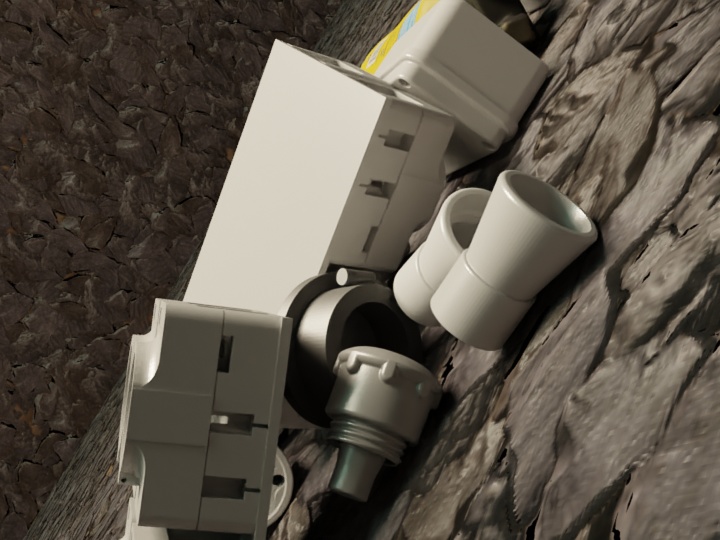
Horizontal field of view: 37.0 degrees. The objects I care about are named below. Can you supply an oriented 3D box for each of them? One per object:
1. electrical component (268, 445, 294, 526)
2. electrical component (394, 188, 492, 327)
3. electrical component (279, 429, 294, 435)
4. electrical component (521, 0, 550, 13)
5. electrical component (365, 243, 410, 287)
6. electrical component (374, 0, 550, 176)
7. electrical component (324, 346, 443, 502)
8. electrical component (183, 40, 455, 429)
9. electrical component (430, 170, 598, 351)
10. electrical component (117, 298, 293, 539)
[{"bbox_3d":[-0.067,0.116,0.609,0.055,0.055,0.047,-59,7,-4],"label":"electrical component"},{"bbox_3d":[0.043,-0.002,0.490,0.065,0.044,0.044,-51,12,52],"label":"electrical component"},{"bbox_3d":[-0.086,0.099,0.709,0.121,0.063,0.078,-52,12,29],"label":"electrical component"},{"bbox_3d":[0.102,-0.215,0.747,0.047,0.066,0.077,-58,12,-4],"label":"electrical component"},{"bbox_3d":[0.000,0.000,0.657,0.055,0.045,0.045,-63,12,-24],"label":"electrical component"},{"bbox_3d":[0.050,-0.104,0.641,0.057,0.078,0.113,-57,11,-13],"label":"electrical component"},{"bbox_3d":[0.005,0.067,0.458,0.062,0.048,0.048,-69,14,-17],"label":"electrical component"},{"bbox_3d":[-0.028,-0.018,0.595,0.105,0.060,0.186,37,111,46],"label":"electrical component"},{"bbox_3d":[0.057,-0.001,0.424,0.065,0.044,0.044,-58,10,25],"label":"electrical component"},{"bbox_3d":[-0.079,0.108,0.478,0.105,0.060,0.186,178,99,-77],"label":"electrical component"}]
